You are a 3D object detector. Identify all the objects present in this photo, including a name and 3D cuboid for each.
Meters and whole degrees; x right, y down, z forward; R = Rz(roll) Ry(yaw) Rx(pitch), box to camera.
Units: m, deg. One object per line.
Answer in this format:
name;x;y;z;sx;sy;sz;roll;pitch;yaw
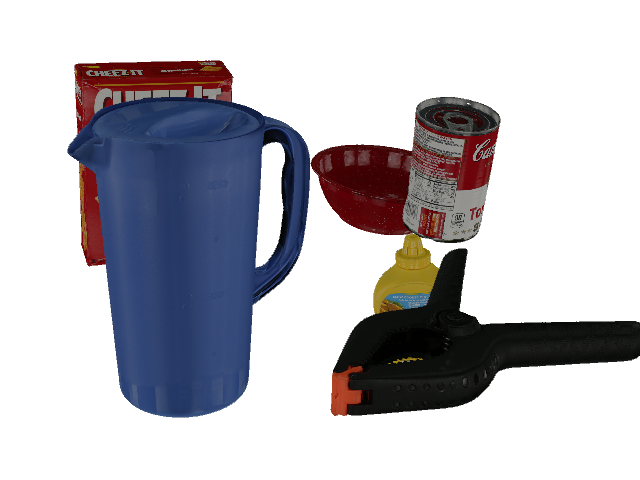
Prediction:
bowl;0.067;-0.048;1.114;0.162;0.055;0.162;6;23;-3
clamp;0.081;0.059;0.686;0.209;0.036;0.165;-15;28;-32
soup can;0.105;-0.057;0.875;0.068;0.102;0.068;4;30;-3
pitcher;-0.101;0.012;0.854;0.149;0.243;0.144;10;24;20
mustard bottle;0.110;0.084;1.257;0.096;0.192;0.058;-1;23;5
cracker box;-0.182;-0.085;1.176;0.164;0.214;0.072;-5;26;-18
